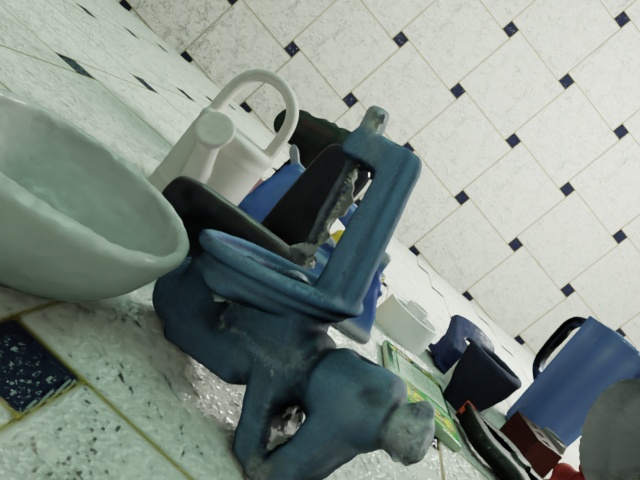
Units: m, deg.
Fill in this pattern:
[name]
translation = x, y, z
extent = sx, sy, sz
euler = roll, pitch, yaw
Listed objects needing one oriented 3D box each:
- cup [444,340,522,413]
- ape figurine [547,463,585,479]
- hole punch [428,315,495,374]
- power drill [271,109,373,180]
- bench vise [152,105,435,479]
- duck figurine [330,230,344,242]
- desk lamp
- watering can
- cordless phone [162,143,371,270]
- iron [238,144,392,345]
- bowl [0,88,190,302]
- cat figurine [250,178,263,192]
[cup]
translation = 0.231, 0.210, 0.832
extent = 0.091, 0.095, 0.118
euler = 47, 11, 33
[ape figurine]
translation = 0.368, 0.338, 0.797
extent = 0.076, 0.092, 0.078
euler = 41, 9, 4
[hole punch]
translation = 0.256, 0.199, 0.997
extent = 0.109, 0.091, 0.101
euler = 39, 9, -10
[power drill]
translation = -0.016, -0.108, 0.969
extent = 0.229, 0.208, 0.076
euler = 44, 10, 19
[bench vise]
translation = 0.012, 0.034, 0.378
extent = 0.207, 0.219, 0.122
euler = 42, 9, 10
[duck figurine]
translation = 0.021, 0.027, 0.870
extent = 0.078, 0.086, 0.104
euler = 30, 14, -48
[desk lamp]
translation = 0.339, 0.276, 0.591
extent = 0.203, 0.213, 0.118
euler = 40, 9, -8
[watering can]
translation = -0.101, -0.105, 0.649
extent = 0.101, 0.194, 0.172
euler = 37, 10, -20
[cordless phone]
translation = -0.055, -0.032, 0.522
extent = 0.148, 0.185, 0.094
euler = 37, 10, -20
[iron]
translation = 0.007, 0.003, 0.750
extent = 0.258, 0.141, 0.119
euler = 41, 9, 0
[bowl]
translation = -0.167, -0.016, 0.344
extent = 0.168, 0.074, 0.167
euler = 40, 9, -7
[cat figurine]
translation = -0.063, -0.069, 0.876
extent = 0.128, 0.117, 0.067
euler = 37, 10, -21
